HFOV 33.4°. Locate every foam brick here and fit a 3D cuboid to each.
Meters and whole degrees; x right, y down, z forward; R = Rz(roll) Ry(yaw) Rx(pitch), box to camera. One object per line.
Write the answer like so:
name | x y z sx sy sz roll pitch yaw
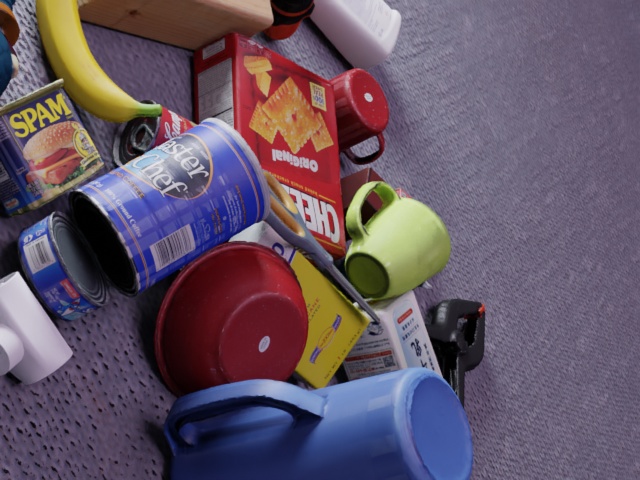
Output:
foam brick | 0.038 -0.038 1.212 0.051 0.078 0.053 42 43 -36

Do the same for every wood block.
wood block | -0.152 -0.258 1.065 0.205 0.091 0.090 4 69 -53

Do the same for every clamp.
clamp | 0.163 0.142 1.318 0.209 0.036 0.164 -31 97 -55

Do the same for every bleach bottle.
bleach bottle | -0.002 -0.328 1.331 0.250 0.068 0.102 43 41 -28

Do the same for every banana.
banana | -0.215 -0.179 0.963 0.198 0.069 0.037 61 -9 6

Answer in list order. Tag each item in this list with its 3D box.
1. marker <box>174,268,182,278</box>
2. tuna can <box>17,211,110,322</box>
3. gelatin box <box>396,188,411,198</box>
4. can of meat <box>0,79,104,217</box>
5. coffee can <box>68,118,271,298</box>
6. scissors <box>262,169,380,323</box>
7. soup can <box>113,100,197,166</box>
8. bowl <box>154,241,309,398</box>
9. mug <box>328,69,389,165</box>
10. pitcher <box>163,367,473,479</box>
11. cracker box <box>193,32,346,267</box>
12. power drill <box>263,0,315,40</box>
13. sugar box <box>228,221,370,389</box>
marker | -0.128 0.020 1.008 0.020 0.020 0.121 28 51 -43
tuna can | -0.206 0.022 0.859 0.086 0.034 0.086 62 6 -12
gelatin box | 0.111 -0.009 1.335 0.073 0.030 0.089 37 45 -37
can of meat | -0.236 -0.075 0.884 0.084 0.058 0.102 63 35 -11
coffee can | -0.128 -0.029 0.915 0.140 0.103 0.103 -32 100 -26
scissors | -0.007 0.001 1.042 0.201 0.016 0.096 43 18 -41
soup can | -0.134 -0.080 1.006 0.102 0.069 0.068 26 52 -39
bowl | -0.065 0.085 0.958 0.161 0.055 0.162 -10 108 -35
mug | 0.033 -0.140 1.257 0.117 0.082 0.093 57 36 -16
pitcher | -0.005 0.179 0.889 0.149 0.243 0.145 3 69 -54
cracker box | -0.051 -0.091 1.126 0.163 0.072 0.213 21 57 -46
power drill | -0.060 -0.329 1.177 0.057 0.185 0.187 -20 85 -15
sugar box | -0.034 0.065 1.042 0.093 0.048 0.176 -55 131 -12
